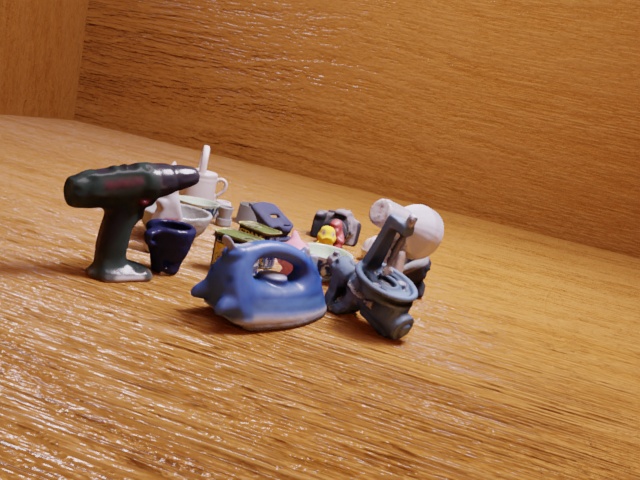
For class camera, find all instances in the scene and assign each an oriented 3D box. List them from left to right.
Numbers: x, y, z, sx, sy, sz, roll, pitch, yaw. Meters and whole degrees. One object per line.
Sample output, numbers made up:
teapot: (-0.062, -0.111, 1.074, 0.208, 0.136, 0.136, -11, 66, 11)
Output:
camera: (0.037, -0.042, 1.673, 0.142, 0.101, 0.137, 17, 12, 19)

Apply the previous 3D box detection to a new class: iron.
iron: (-0.074, 0.063, 0.954, 0.259, 0.141, 0.118, 2, 16, -42)

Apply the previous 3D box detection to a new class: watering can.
watering can: (-0.364, -0.188, 1.706, 0.173, 0.194, 0.100, 4, 14, -35)

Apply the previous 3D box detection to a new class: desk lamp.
desk lamp: (0.154, 0.020, 1.221, 0.204, 0.213, 0.117, 1, 16, -44)

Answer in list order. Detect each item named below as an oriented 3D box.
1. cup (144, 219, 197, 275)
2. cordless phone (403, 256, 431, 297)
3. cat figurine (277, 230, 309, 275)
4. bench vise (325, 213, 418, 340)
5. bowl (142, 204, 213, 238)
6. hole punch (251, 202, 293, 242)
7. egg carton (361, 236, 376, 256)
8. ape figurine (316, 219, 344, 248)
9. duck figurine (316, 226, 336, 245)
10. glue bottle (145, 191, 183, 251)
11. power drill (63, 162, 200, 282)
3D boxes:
cup: (-0.288, 0.017, 1.060, 0.091, 0.095, 0.118, 16, 12, 17)
cordless phone: (0.218, 0.028, 1.323, 0.094, 0.185, 0.148, 14, 12, 7)
cat figurine: (-0.047, 0.038, 1.160, 0.067, 0.118, 0.128, 15, 12, 14)
bench vise: (0.089, 0.045, 1.019, 0.206, 0.220, 0.122, 18, 13, 26)
bowl: (-0.335, -0.036, 1.314, 0.167, 0.075, 0.167, 12, 12, -2)
hole punch: (-0.129, -0.049, 1.554, 0.100, 0.091, 0.109, 20, 14, 31)
egg carton: (0.187, 0.036, 1.540, 0.150, 0.069, 0.107, 16, 12, 18)
ape figurine: (0.035, -0.012, 1.547, 0.077, 0.092, 0.076, 22, 15, 38)
duck figurine: (0.013, 0.005, 1.459, 0.077, 0.086, 0.104, 11, 12, -8)
glue bottle: (-0.314, -0.057, 1.191, 0.037, 0.173, 0.078, 23, 16, 41)
power drill: (-0.326, -0.037, 0.993, 0.230, 0.208, 0.075, 1, 16, -43)
